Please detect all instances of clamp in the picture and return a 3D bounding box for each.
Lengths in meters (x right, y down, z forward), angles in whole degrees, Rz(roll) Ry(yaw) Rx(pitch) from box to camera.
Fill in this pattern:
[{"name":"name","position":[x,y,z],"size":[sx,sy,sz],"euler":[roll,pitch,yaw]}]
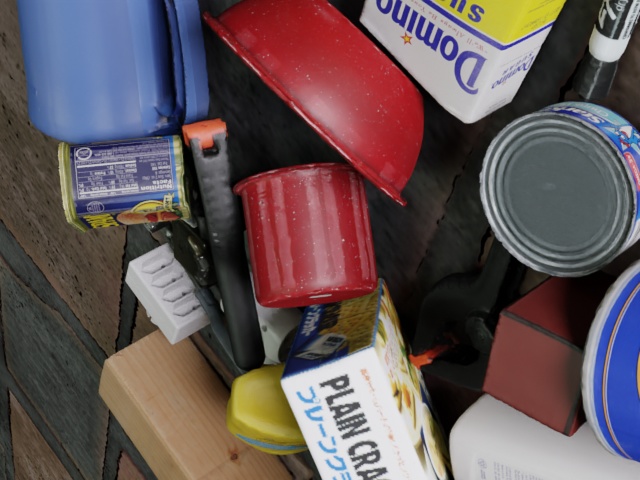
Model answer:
[{"name":"clamp","position":[-0.071,-0.007,0.790],"size":[0.210,0.036,0.164],"euler":[90,164,-61]},{"name":"clamp","position":[0.117,0.056,0.646],"size":[0.120,0.039,0.172],"euler":[59,148,13]}]

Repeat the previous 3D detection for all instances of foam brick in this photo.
[{"name":"foam brick","position":[0.128,0.053,0.543],"size":[0.051,0.078,0.053],"euler":[27,124,32]}]

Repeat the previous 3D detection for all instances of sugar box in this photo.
[{"name":"sugar box","position":[0.080,-0.146,0.519],"size":[0.093,0.048,0.176],"euler":[49,147,19]}]

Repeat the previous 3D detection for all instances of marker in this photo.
[{"name":"marker","position":[0.139,-0.111,0.485],"size":[0.020,0.020,0.121],"euler":[44,147,27]}]

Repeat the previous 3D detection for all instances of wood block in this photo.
[{"name":"wood block","position":[-0.131,0.199,1.092],"size":[0.206,0.090,0.090],"euler":[51,149,17]}]

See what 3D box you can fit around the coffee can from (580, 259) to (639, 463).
[{"name":"coffee can","position":[0.200,0.066,0.460],"size":[0.141,0.102,0.103],"euler":[14,127,52]}]

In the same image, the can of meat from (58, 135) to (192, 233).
[{"name":"can of meat","position":[-0.138,-0.041,0.772],"size":[0.102,0.084,0.057],"euler":[128,136,-82]}]

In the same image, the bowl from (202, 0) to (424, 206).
[{"name":"bowl","position":[0.009,-0.094,0.618],"size":[0.162,0.055,0.162],"euler":[43,-174,-6]}]

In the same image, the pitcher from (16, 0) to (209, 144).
[{"name":"pitcher","position":[-0.150,-0.194,0.755],"size":[0.145,0.149,0.243],"euler":[-87,-2,-53]}]

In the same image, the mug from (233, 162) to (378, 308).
[{"name":"mug","position":[-0.005,0.001,0.716],"size":[0.117,0.093,0.081],"euler":[39,-137,-78]}]

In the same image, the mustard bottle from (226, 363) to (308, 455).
[{"name":"mustard bottle","position":[-0.029,0.145,0.883],"size":[0.192,0.096,0.058],"euler":[113,160,-73]}]

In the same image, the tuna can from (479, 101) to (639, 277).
[{"name":"tuna can","position":[0.126,-0.027,0.542],"size":[0.086,0.033,0.086],"euler":[18,119,35]}]

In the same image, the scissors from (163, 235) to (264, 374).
[{"name":"scissors","position":[-0.093,0.069,0.989],"size":[0.096,0.016,0.202],"euler":[53,180,-42]}]

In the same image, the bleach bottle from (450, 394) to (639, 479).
[{"name":"bleach bottle","position":[0.190,0.166,0.605],"size":[0.251,0.068,0.102],"euler":[17,133,47]}]
